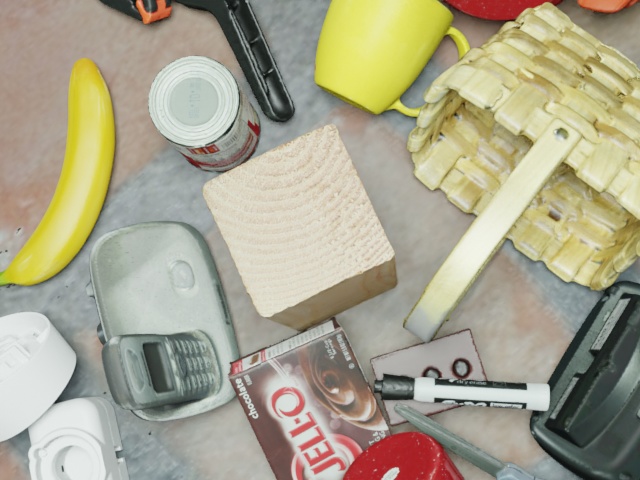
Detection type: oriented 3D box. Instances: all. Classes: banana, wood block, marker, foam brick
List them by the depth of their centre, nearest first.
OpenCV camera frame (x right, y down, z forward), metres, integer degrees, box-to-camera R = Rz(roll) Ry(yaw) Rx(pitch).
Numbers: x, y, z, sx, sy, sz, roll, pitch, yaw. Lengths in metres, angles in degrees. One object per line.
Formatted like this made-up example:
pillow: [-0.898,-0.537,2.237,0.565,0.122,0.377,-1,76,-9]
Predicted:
wood block: [-0.005,0.001,0.723,0.090,0.206,0.091,-26,82,1]
marker: [0.098,0.106,0.744,0.121,0.020,0.020,3,83,4]
foam brick: [0.081,0.101,0.782,0.078,0.051,0.053,-18,82,2]
banana: [-0.198,-0.044,0.830,0.069,0.037,0.198,23,85,6]

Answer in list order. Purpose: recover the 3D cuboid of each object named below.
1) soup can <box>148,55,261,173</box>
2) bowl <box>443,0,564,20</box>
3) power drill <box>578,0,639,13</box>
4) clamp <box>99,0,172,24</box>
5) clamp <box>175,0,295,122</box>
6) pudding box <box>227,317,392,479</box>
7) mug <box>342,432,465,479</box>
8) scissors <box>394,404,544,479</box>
soup can: [-0.084,-0.092,0.794,0.068,0.102,0.068,-1,84,5]
bowl: [0.128,-0.208,0.756,0.162,0.162,0.055,10,58,6]
power drill: [0.279,-0.144,0.751,0.188,0.184,0.057,38,132,10]
clamp: [-0.170,-0.249,0.827,0.171,0.120,0.039,46,49,4]
clamp: [-0.068,-0.212,0.804,0.210,0.036,0.165,45,133,17]
pudding box: [-0.004,0.124,0.777,0.090,0.039,0.113,-24,101,1]
mug: [0.056,0.190,0.745,0.117,0.093,0.081,-14,121,36]
scissors: [0.152,0.164,0.739,0.201,0.096,0.016,43,45,-12]
